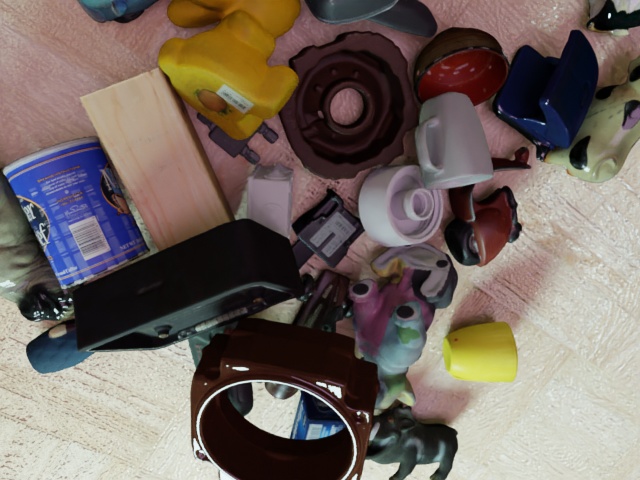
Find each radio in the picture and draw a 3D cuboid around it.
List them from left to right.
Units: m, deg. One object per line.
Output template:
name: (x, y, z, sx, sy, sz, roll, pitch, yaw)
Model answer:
radio: (-0.140, 0.058, 0.588, 0.230, 0.131, 0.073, -21, 72, 19)

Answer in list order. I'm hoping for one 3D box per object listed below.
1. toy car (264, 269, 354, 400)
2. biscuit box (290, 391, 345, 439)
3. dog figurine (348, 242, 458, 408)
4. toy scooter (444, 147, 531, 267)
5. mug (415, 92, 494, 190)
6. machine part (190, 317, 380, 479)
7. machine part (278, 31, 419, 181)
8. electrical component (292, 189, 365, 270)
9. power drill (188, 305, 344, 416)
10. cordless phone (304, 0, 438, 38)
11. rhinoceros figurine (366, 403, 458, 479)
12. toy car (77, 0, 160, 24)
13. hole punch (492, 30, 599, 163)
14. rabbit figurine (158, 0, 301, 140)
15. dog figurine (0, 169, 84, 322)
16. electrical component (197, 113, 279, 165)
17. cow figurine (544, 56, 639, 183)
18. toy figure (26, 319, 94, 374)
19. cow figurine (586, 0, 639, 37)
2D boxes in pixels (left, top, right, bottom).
toy car: (-0.018, 0.136, 0.751, 0.089, 0.053, 0.202, 25, 103, -15)
biscuit box: (-0.012, 0.305, 0.780, 0.059, 0.063, 0.202, 6, 120, -14)
dog figurine: (0.109, 0.131, 0.747, 0.191, 0.109, 0.219, -41, 141, -36)
toy scooter: (0.230, -0.058, 0.728, 0.135, 0.075, 0.183, -20, 107, -7)
mug: (0.148, -0.118, 0.639, 0.109, 0.081, 0.107, -3, 83, -37)
machine part: (-0.042, 0.198, 0.612, 0.201, 0.087, 0.201, 10, 118, 5)
machine part: (0.032, -0.163, 0.659, 0.179, 0.056, 0.179, -4, 110, -10)
electrical component: (-0.001, -0.002, 0.710, 0.119, 0.048, 0.074, -43, 111, 2)
power drill: (-0.075, 0.120, 0.685, 0.207, 0.086, 0.231, -2, 101, 8)
cordless phone: (0.059, -0.301, 0.609, 0.184, 0.146, 0.089, -1, 151, -42)
rhinoceros figurine: (0.129, 0.309, 0.828, 0.190, 0.073, 0.112, 17, 105, -17)
toy car: (-0.189, -0.292, 0.543, 0.162, 0.103, 0.109, -25, 113, -1)
hole punch: (0.302, -0.186, 0.680, 0.115, 0.092, 0.142, 28, 79, -21)
rabbit figurine: (-0.091, -0.220, 0.587, 0.162, 0.122, 0.173, 31, 72, -12)
dog figurine: (-0.349, -0.004, 0.618, 0.190, 0.121, 0.172, 23, 106, -32)
electrical component: (-0.101, -0.137, 0.656, 0.094, 0.021, 0.063, 38, 97, -20)
cow figurine: (0.397, -0.163, 0.699, 0.085, 0.127, 0.194, 25, 104, -22)
toy figure: (-0.289, 0.117, 0.682, 0.154, 0.064, 0.058, -23, 74, -9)
cow figurine: (0.428, -0.311, 0.688, 0.167, 0.068, 0.098, -2, 114, -8)
